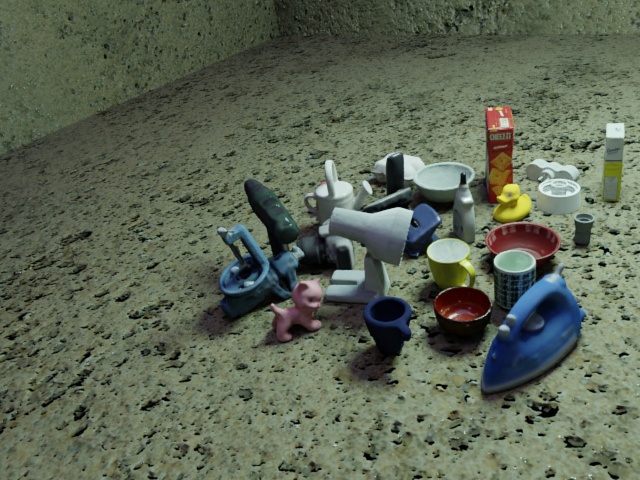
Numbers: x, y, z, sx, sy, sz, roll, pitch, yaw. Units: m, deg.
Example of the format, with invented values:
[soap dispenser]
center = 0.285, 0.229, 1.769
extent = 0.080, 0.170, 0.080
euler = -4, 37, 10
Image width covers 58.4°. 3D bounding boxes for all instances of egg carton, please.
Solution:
[egg carton]
center = 0.238, -0.208, 1.713
extent = 0.149, 0.069, 0.107
euler = 18, 41, 38

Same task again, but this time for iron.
[iron]
center = 0.367, 0.150, 1.015
extent = 0.259, 0.142, 0.118
euler = -32, 37, -32

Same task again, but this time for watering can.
[watering can]
center = 0.046, -0.118, 1.497
extent = 0.173, 0.194, 0.100
euler = -15, 31, -8

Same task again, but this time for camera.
[camera]
center = 0.013, 0.005, 1.395
extent = 0.136, 0.101, 0.143
euler = -8, 31, 4

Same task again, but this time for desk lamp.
[desk lamp]
center = 0.103, 0.028, 1.222
extent = 0.202, 0.214, 0.118
euler = 0, 32, 17

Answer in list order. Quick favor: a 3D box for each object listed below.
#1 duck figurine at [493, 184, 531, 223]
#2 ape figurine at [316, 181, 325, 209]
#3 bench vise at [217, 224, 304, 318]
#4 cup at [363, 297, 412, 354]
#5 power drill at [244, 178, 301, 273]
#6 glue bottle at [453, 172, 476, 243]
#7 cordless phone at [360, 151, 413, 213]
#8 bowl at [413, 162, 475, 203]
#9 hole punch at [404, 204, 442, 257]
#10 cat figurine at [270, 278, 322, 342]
[duck figurine]
center = 0.487, -0.101, 1.450
extent = 0.105, 0.086, 0.077
euler = -21, 33, -18
[ape figurine]
center = 0.018, -0.123, 1.613
extent = 0.078, 0.092, 0.075
euler = -29, 36, -28
[bench vise]
center = -0.144, 0.043, 1.260
extent = 0.121, 0.220, 0.208
euler = 19, 41, 39
[cup]
center = 0.139, 0.175, 1.085
extent = 0.092, 0.095, 0.117
euler = -22, 33, -20
[power drill]
center = -0.113, -0.021, 1.368
extent = 0.076, 0.209, 0.228
euler = -23, 33, -20
[glue bottle]
center = 0.345, -0.083, 1.374
extent = 0.037, 0.173, 0.078
euler = -14, 31, -6
[cordless phone]
center = 0.168, -0.133, 1.495
extent = 0.148, 0.185, 0.093
euler = -26, 35, -25
[bowl]
center = 0.342, -0.148, 1.579
extent = 0.167, 0.075, 0.167
euler = -7, 31, 5
[hole punch]
center = 0.238, -0.026, 1.391
extent = 0.101, 0.091, 0.108
euler = -17, 32, -12
[cat figurine]
center = -0.044, 0.133, 1.184
extent = 0.128, 0.118, 0.067
euler = -20, 32, -16
